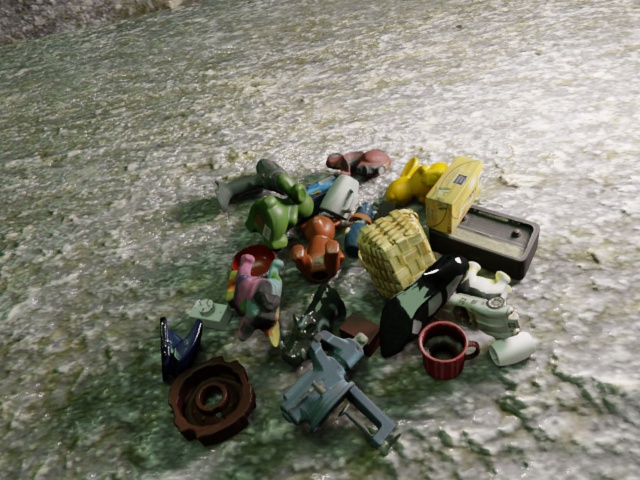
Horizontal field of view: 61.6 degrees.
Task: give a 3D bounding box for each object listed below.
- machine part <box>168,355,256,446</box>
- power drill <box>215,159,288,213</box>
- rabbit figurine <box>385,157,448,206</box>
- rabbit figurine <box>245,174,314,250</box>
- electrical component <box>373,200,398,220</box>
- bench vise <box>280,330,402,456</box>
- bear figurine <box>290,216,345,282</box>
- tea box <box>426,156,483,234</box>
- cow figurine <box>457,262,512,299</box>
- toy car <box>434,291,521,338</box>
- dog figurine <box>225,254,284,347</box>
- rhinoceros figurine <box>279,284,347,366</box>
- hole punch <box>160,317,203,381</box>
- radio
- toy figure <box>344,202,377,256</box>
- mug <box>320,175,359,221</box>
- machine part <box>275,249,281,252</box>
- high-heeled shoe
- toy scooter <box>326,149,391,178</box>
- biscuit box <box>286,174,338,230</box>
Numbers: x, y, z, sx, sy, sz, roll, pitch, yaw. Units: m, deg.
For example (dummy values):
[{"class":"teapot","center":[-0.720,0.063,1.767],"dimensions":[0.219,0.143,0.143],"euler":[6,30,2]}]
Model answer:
[{"class":"machine part","center":[-0.216,0.324,1.089],"dimensions":[0.179,0.056,0.179],"euler":[-6,46,6]},{"class":"power drill","center":[-0.189,-0.151,1.503],"dimensions":[0.207,0.085,0.232],"euler":[-25,31,1]},{"class":"rabbit figurine","center":[0.251,-0.146,1.394],"dimensions":[0.173,0.121,0.162],"euler":[-18,39,24]},{"class":"rabbit figurine","center":[-0.088,-0.084,1.332],"dimensions":[0.121,0.158,0.170],"euler":[33,42,32]},{"class":"electrical component","center":[0.167,-0.066,1.381],"dimensions":[0.094,0.021,0.063],"euler":[30,87,34]},{"class":"bench vise","center":[0.053,0.294,1.014],"dimensions":[0.241,0.128,0.224],"euler":[40,54,17]},{"class":"bear figurine","center":[-0.003,-0.001,1.304],"dimensions":[0.120,0.131,0.196],"euler":[-6,52,8]},{"class":"tea box","center":[0.312,-0.106,1.248],"dimensions":[0.068,0.098,0.169],"euler":[21,52,31]},{"class":"cow figurine","center":[0.320,0.101,1.167],"dimensions":[0.168,0.068,0.098],"euler":[20,60,30]},{"class":"toy car","center":[0.308,0.146,1.086],"dimensions":[0.056,0.073,0.202],"euler":[-41,31,-29]},{"class":"dog figurine","center":[-0.141,0.146,1.158],"dimensions":[0.108,0.191,0.219],"euler":[18,39,-21]},{"class":"rhinoceros figurine","center":[-0.013,0.183,1.134],"dimensions":[0.073,0.112,0.190],"euler":[20,61,25]},{"class":"hole punch","center":[-0.298,0.234,1.151],"dimensions":[0.092,0.142,0.116],"euler":[3,53,-18]},{"class":"radio","center":[0.382,-0.006,1.246],"dimensions":[0.230,0.073,0.131],"euler":[22,55,31]},{"class":"toy figure","center":[0.097,-0.032,1.348],"dimensions":[0.058,0.064,0.154],"euler":[-11,45,34]},{"class":"mug","center":[0.060,-0.113,1.387],"dimensions":[0.110,0.081,0.107],"euler":[12,79,63]},{"class":"machine part","center":[-0.130,-0.026,1.403],"dimensions":[0.039,0.084,0.139],"euler":[3,47,-30]},{"class":"high-heeled shoe","center":[0.213,0.134,1.097],"dimensions":[0.145,0.248,0.086],"euler":[-6,41,-43]},{"class":"toy scooter","center":[0.107,-0.202,1.483],"dimensions":[0.184,0.075,0.135],"euler":[0,27,4]},{"class":"biscuit box","center":[-0.027,-0.103,1.451],"dimensions":[0.203,0.062,0.059],"euler":[-27,45,-13]}]
